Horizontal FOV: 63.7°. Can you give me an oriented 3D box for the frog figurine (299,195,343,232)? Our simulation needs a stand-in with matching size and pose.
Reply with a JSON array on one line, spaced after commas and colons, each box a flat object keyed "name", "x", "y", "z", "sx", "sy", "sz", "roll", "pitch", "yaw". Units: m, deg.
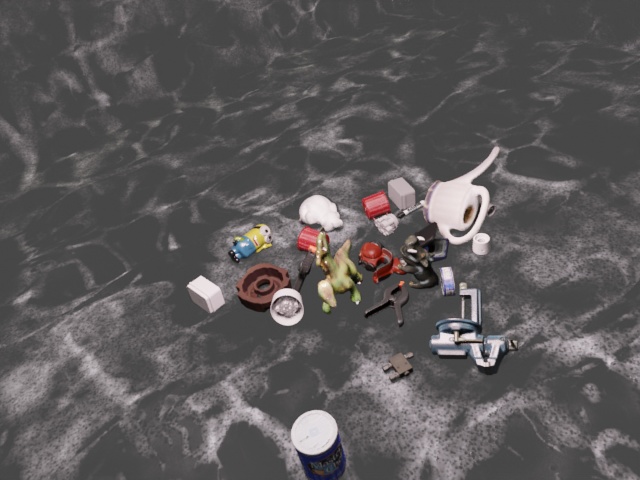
[{"name": "frog figurine", "x": 0.006, "y": -0.094, "z": 1.871, "sx": 0.138, "sy": 0.121, "sz": 0.161, "roll": -12, "pitch": 22, "yaw": -31}]

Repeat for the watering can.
[{"name": "watering can", "x": 0.474, "y": -0.155, "z": 1.737, "sx": 0.225, "sy": 0.103, "sz": 0.349, "roll": 14, "pitch": 83, "yaw": 44}]

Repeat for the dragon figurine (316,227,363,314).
[{"name": "dragon figurine", "x": 0.047, "y": 0.064, "z": 1.571, "sx": 0.122, "sy": 0.237, "sz": 0.421, "roll": -9, "pitch": 40, "yaw": 13}]
